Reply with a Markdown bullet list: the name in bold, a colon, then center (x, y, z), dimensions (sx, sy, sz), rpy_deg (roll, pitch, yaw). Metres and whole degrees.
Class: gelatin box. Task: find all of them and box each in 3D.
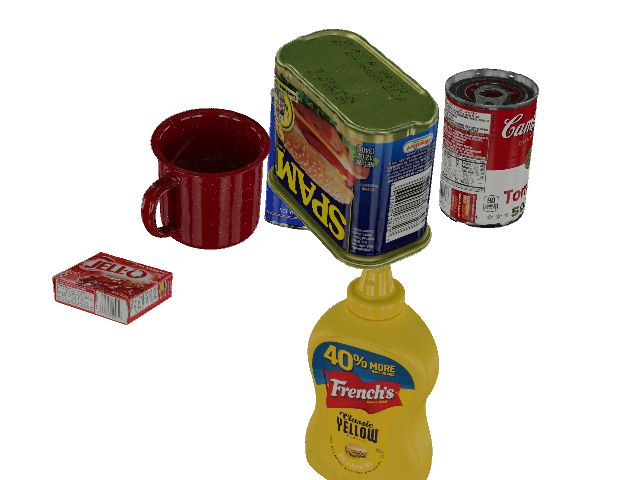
- **gelatin box**: center (-0.198, 0.043, 1.019), dimensions (0.089, 0.030, 0.073), rpy_deg (15, 25, 24)

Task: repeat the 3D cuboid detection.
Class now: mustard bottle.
- **mustard bottle**: center (0.038, 0.098, 0.781), dimensions (0.096, 0.192, 0.058), rpy_deg (15, 34, 22)

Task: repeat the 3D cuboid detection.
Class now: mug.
- **mug**: center (-0.096, -0.041, 0.848), dimensions (0.093, 0.081, 0.117), rpy_deg (29, 46, 25)

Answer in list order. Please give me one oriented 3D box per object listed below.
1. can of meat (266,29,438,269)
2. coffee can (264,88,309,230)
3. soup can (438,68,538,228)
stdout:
- **can of meat**: center (0.016, -0.049, 0.554), dimensions (0.057, 0.084, 0.102), rpy_deg (-21, 46, -25)
- **coffee can**: center (-0.006, -0.089, 1.143), dimensions (0.103, 0.140, 0.103), rpy_deg (4, 12, -1)
- **soup can**: center (0.124, -0.069, 0.802), dimensions (0.068, 0.102, 0.068), rpy_deg (0, 31, 0)
